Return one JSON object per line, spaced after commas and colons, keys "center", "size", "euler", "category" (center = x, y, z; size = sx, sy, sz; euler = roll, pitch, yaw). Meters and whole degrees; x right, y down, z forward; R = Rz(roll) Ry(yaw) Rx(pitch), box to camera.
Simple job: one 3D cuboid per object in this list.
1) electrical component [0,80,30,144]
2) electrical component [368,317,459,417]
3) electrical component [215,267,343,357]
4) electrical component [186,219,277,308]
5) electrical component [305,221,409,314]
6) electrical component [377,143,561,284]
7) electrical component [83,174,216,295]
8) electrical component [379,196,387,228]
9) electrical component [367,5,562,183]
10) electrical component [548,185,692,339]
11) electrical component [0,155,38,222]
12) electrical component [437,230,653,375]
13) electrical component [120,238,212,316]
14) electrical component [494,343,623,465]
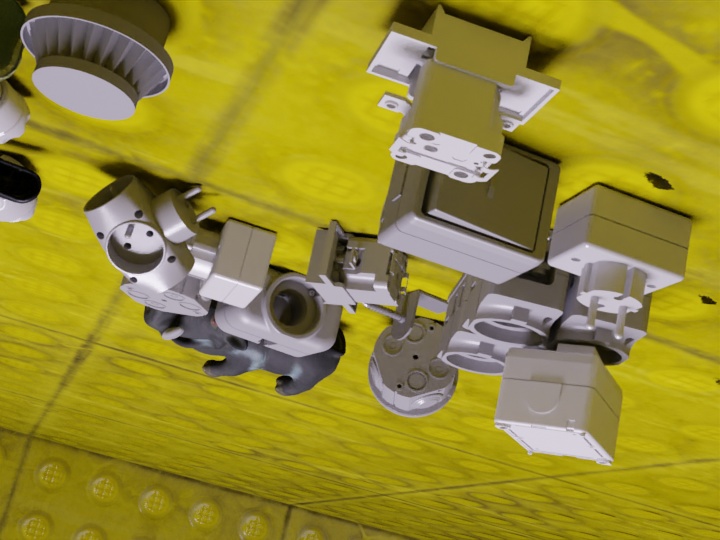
{"center": [-0.226, -0.104, 0.645], "size": [0.035, 0.035, 0.061], "euler": [8, 158, 16], "category": "electrical component"}
{"center": [0.047, 0.084, 0.938], "size": [0.080, 0.080, 0.051], "euler": [12, 156, 5], "category": "electrical component"}
{"center": [-0.066, 0.034, 0.909], "size": [0.095, 0.053, 0.059], "euler": [22, 160, -24], "category": "electrical component"}
{"center": [-0.112, -0.009, 0.822], "size": [0.077, 0.047, 0.066], "euler": [18, 161, -13], "category": "electrical component"}
{"center": [0.000, 0.000, 0.782], "size": [0.064, 0.042, 0.081], "euler": [4, 160, 18], "category": "electrical component"}
{"center": [0.068, -0.036, 0.595], "size": [0.096, 0.061, 0.061], "euler": [18, 161, -15], "category": "electrical component"}
{"center": [-0.141, -0.032, 0.761], "size": [0.079, 0.044, 0.077], "euler": [-27, 115, 11], "category": "electrical component"}
{"center": [0.057, -0.028, 0.655], "size": [0.081, 0.043, 0.043], "euler": [18, 161, -14], "category": "electrical component"}
{"center": [0.044, -0.077, 0.488], "size": [0.081, 0.063, 0.042], "euler": [16, 162, -10], "category": "electrical component"}
{"center": [0.147, 0.001, 0.623], "size": [0.066, 0.076, 0.047], "euler": [18, 162, -14], "category": "electrical component"}
{"center": [-0.260, -0.056, 0.796], "size": [0.043, 0.043, 0.062], "euler": [11, 162, 8], "category": "electrical component"}
{"center": [0.125, 0.035, 0.765], "size": [0.105, 0.060, 0.186], "euler": [14, 162, -2], "category": "electrical component"}
{"center": [-0.153, 0.002, 0.879], "size": [0.080, 0.051, 0.080], "euler": [12, 162, 4], "category": "electrical component"}
{"center": [0.137, 0.089, 0.719], "size": [0.062, 0.061, 0.096], "euler": [3, 159, 28], "category": "electrical component"}
